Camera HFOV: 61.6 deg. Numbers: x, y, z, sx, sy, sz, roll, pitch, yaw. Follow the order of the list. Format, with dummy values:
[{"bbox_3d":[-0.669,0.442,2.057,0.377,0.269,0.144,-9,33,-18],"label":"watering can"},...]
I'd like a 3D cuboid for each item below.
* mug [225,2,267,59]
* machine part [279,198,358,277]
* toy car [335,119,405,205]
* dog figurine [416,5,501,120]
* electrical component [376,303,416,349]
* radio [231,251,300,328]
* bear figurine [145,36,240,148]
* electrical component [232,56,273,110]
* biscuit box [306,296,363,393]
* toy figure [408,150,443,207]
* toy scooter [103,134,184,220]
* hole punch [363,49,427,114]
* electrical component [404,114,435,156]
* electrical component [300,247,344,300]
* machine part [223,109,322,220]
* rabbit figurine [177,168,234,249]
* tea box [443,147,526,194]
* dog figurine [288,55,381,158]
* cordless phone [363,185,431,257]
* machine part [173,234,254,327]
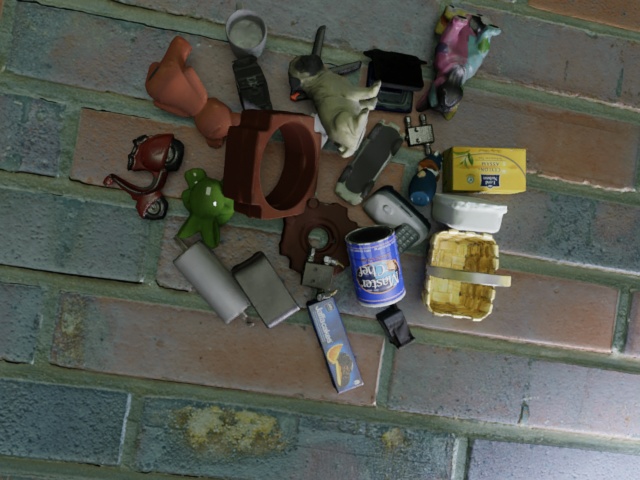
[{"bbox_3d":[-0.156,-0.420,1.101,0.081,0.107,0.109,-19,88,-8],"label":"mug"},{"bbox_3d":[-0.002,-0.003,1.146,0.179,0.056,0.179,0,91,-8],"label":"machine part"},{"bbox_3d":[0.108,-0.169,1.162,0.073,0.056,0.201,34,84,0],"label":"toy car"},{"bbox_3d":[0.285,-0.377,1.168,0.108,0.192,0.219,14,122,-10],"label":"dog figurine"},{"bbox_3d":[0.154,0.169,1.156,0.048,0.075,0.119,-29,98,-7],"label":"electrical component"},{"bbox_3d":[-0.105,0.093,1.047,0.073,0.229,0.131,-33,89,-7],"label":"radio"},{"bbox_3d":[-0.251,-0.292,1.096,0.195,0.120,0.132,30,41,-31],"label":"bear figurine"},{"bbox_3d":[-0.133,-0.286,1.091,0.058,0.134,0.115,-15,49,-5],"label":"electrical component"},{"bbox_3d":[0.029,0.218,1.146,0.063,0.059,0.202,-20,92,-7],"label":"biscuit box"},{"bbox_3d":[0.230,-0.137,1.156,0.058,0.064,0.154,21,49,5],"label":"toy figure"},{"bbox_3d":[-0.361,-0.139,1.091,0.135,0.075,0.183,17,92,-6],"label":"toy scooter"},{"bbox_3d":[0.157,-0.341,1.162,0.142,0.092,0.116,5,58,-5],"label":"hole punch"},{"bbox_3d":[0.220,-0.231,1.193,0.063,0.021,0.094,-11,92,-7],"label":"electrical component"},{"bbox_3d":[0.002,0.071,1.099,0.078,0.045,0.102,17,91,-9],"label":"electrical component"},{"bbox_3d":[-0.090,-0.147,1.036,0.087,0.201,0.201,15,107,33],"label":"machine part"},{"bbox_3d":[-0.229,-0.072,1.058,0.121,0.170,0.159,18,87,-6],"label":"rabbit figurine"},{"bbox_3d":[0.362,-0.153,1.188,0.170,0.068,0.098,-1,89,-8],"label":"tea box"},{"bbox_3d":[0.008,-0.272,1.085,0.191,0.121,0.172,20,68,4],"label":"dog figurine"},{"bbox_3d":[0.131,-0.015,1.159,0.146,0.089,0.184,42,104,-6],"label":"cordless phone"},{"bbox_3d":[-0.220,0.085,1.106,0.079,0.079,0.243,-41,96,-6],"label":"machine part"}]
